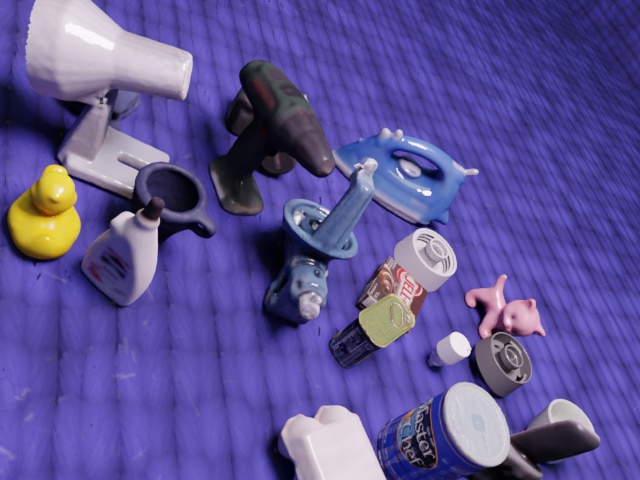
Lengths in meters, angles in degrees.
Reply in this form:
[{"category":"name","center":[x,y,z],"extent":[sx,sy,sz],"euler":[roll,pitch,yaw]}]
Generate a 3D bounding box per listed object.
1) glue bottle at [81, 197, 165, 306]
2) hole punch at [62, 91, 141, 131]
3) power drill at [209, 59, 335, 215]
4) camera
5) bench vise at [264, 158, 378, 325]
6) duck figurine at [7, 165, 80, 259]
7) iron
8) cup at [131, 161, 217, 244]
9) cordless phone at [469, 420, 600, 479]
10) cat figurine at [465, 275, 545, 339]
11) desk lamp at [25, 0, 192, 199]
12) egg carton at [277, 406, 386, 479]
[{"category":"glue bottle","center":[-0.206,0.005,0.628],"extent":[0.078,0.172,0.037],"euler":[40,42,-5]},{"category":"hole punch","center":[-0.299,-0.225,0.802],"extent":[0.109,0.091,0.101],"euler":[36,42,-10]},{"category":"power drill","center":[-0.075,-0.131,0.815],"extent":[0.076,0.208,0.229],"euler":[-3,59,-40]},{"category":"camera","center":[-0.074,-0.186,0.942],"extent":[0.143,0.100,0.137],"euler":[24,45,-22]},{"category":"bench vise","center":[0.017,0.005,0.771],"extent":[0.122,0.219,0.207],"euler":[11,51,-32]},{"category":"duck figurine","center":[-0.306,-0.037,0.649],"extent":[0.078,0.086,0.104],"euler":[12,51,-31]},{"category":"iron","center":[0.158,-0.137,1.057],"extent":[0.259,0.141,0.118],"euler":[27,44,-19]},{"category":"cup","center":[-0.190,-0.029,0.727],"extent":[0.118,0.094,0.092],"euler":[40,42,-5]},{"category":"cordless phone","center":[0.270,0.265,0.789],"extent":[0.148,0.184,0.094],"euler":[36,42,-9]},{"category":"cat figurine","center":[0.332,0.123,1.003],"extent":[0.067,0.117,0.127],"euler":[3,56,-37]},{"category":"desk lamp","center":[-0.257,-0.175,0.703],"extent":[0.204,0.213,0.118],"euler":[23,46,-22]},{"category":"egg carton","center":[0.016,0.271,0.668],"extent":[0.107,0.069,0.150],"euler":[-6,62,-41]}]
